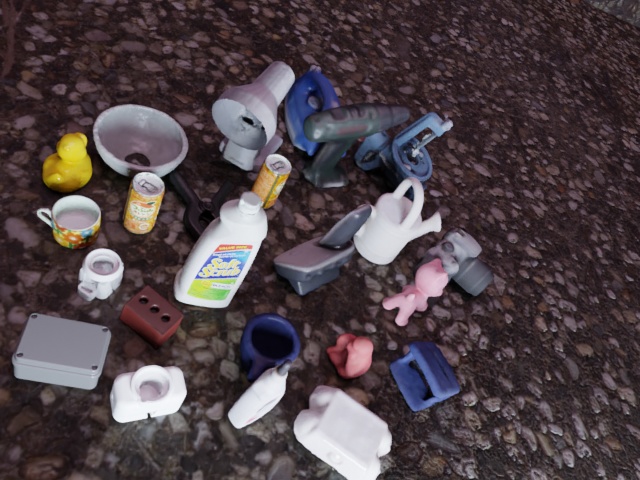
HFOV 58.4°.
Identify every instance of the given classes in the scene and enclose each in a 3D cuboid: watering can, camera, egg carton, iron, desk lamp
[{"bbox_3d":[0.157,-0.046,1.139,0.173,0.194,0.100,-8,58,-32],"label":"watering can"},{"bbox_3d":[0.293,0.053,1.197,0.136,0.100,0.143,44,47,10],"label":"camera"},{"bbox_3d":[0.035,0.300,0.881,0.150,0.069,0.107,35,46,1],"label":"egg carton"},{"bbox_3d":[-0.008,-0.313,1.301,0.119,0.141,0.258,-2,56,-29],"label":"iron"},{"bbox_3d":[-0.129,-0.239,1.127,0.118,0.213,0.203,32,46,-1],"label":"desk lamp"}]

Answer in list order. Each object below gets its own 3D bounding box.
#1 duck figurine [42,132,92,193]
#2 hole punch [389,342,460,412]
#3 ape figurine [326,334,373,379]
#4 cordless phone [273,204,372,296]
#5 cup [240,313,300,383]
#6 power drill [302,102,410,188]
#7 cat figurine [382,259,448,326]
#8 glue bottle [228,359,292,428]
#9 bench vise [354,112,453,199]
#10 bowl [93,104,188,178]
[{"bbox_3d":[-0.427,-0.139,0.975,0.077,0.086,0.104,23,47,-10],"label":"duck figurine"},{"bbox_3d":[0.193,0.229,1.008,0.101,0.091,0.108,-10,60,-34],"label":"hole punch"},{"bbox_3d":[0.059,0.191,0.966,0.076,0.092,0.078,24,47,-9],"label":"ape figurine"},{"bbox_3d":[0.009,0.004,1.026,0.148,0.185,0.094,-30,71,-41],"label":"cordless phone"},{"bbox_3d":[-0.092,0.183,0.889,0.092,0.095,0.118,29,46,-4],"label":"cup"},{"bbox_3d":[0.056,-0.205,1.202,0.230,0.208,0.075,-8,58,-33],"label":"power drill"},{"bbox_3d":[0.196,0.092,1.102,0.067,0.117,0.128,48,48,14],"label":"cat figurine"},{"bbox_3d":[-0.075,0.213,0.820,0.078,0.173,0.037,-27,70,-40],"label":"glue bottle"},{"bbox_3d":[0.181,-0.212,1.267,0.207,0.219,0.121,26,46,-7],"label":"bench vise"},{"bbox_3d":[-0.333,-0.168,1.056,0.168,0.074,0.167,15,49,-17],"label":"bowl"}]
